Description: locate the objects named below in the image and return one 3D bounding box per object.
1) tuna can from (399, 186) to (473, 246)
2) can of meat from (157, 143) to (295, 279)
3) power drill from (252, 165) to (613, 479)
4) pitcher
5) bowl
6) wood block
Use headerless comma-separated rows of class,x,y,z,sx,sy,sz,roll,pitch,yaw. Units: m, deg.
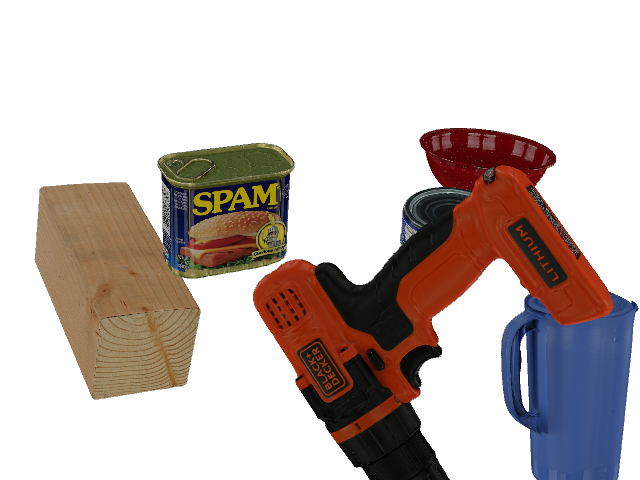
tuna can,0.113,-0.013,0.931,0.086,0.034,0.086,0,32,0
can of meat,-0.074,-0.023,0.831,0.102,0.084,0.057,-9,31,-22
power drill,0.074,0.059,0.635,0.188,0.184,0.057,-35,-2,16
pitcher,0.309,0.186,1.322,0.149,0.243,0.144,4,14,21
bowl,0.194,-0.085,1.267,0.162,0.055,0.162,5,23,-2
wood block,-0.192,0.039,0.982,0.090,0.091,0.206,-5,36,-28
